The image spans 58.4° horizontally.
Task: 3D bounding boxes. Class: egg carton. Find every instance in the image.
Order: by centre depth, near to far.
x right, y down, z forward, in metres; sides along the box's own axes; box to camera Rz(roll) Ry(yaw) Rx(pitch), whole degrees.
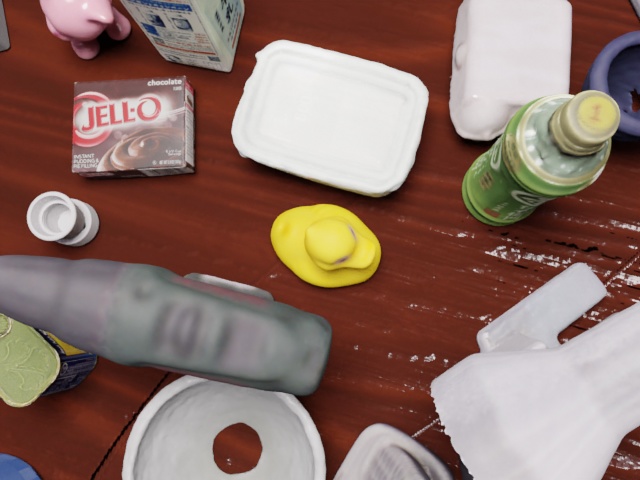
[{"bbox_3d":[0.176,-0.163,0.532,0.107,0.069,0.150,4,83,3],"label":"egg carton"}]

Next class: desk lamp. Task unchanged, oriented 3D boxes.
[{"bbox_3d":[0.181,0.100,0.429,0.203,0.213,0.118,-37,83,-2],"label":"desk lamp"}]

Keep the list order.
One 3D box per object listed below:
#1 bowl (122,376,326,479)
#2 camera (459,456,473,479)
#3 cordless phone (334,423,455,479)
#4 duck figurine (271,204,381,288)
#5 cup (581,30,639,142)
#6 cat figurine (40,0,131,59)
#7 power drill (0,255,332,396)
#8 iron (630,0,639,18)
[{"bbox_3d":[-0.077,0.191,0.497,0.167,0.075,0.167,0,83,2],"label":"bowl"},{"bbox_3d":[0.177,0.224,0.471,0.143,0.101,0.137,-11,83,1],"label":"camera"},{"bbox_3d":[0.048,0.230,0.433,0.094,0.185,0.148,26,85,5],"label":"cordless phone"},{"bbox_3d":[0.005,0.002,0.511,0.104,0.086,0.077,19,84,4],"label":"duck figurine"},{"bbox_3d":[0.283,-0.120,0.510,0.117,0.095,0.092,21,85,5],"label":"cup"},{"bbox_3d":[-0.231,-0.230,0.530,0.067,0.118,0.128,-31,83,-1],"label":"cat figurine"},{"bbox_3d":[-0.104,0.062,0.446,0.229,0.208,0.076,13,84,4],"label":"power drill"},{"bbox_3d":[0.360,-0.248,0.499,0.118,0.141,0.258,-35,83,-2],"label":"iron"}]
